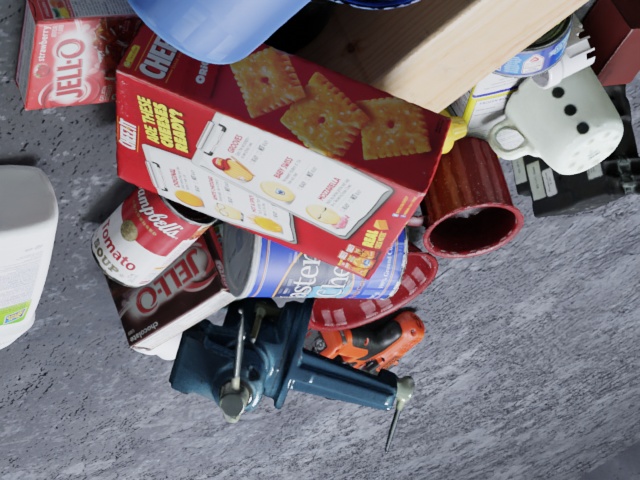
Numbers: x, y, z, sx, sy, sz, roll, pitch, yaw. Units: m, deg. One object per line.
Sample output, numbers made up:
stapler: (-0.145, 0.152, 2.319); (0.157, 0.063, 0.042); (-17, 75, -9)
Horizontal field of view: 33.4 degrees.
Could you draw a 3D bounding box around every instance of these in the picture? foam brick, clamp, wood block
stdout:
foam brick: (0.269, -0.184, 0.965); (0.052, 0.051, 0.078); (-9, 150, -27)
clamp: (-0.002, -0.179, 0.758); (0.120, 0.039, 0.172); (3, 149, -36)
wood block: (0.084, -0.165, 0.797); (0.206, 0.091, 0.090); (-36, 151, 23)

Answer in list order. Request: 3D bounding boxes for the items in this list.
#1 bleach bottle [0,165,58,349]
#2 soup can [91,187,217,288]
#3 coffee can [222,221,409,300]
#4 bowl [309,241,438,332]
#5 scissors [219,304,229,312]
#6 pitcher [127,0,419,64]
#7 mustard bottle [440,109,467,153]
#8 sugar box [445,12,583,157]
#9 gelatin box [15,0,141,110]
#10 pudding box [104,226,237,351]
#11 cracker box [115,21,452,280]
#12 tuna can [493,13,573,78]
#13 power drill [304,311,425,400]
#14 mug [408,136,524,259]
bleach bottle: (-0.284, 0.034, 0.897); (0.102, 0.068, 0.251); (-8, 153, -26)
soup can: (-0.142, -0.013, 0.919); (0.068, 0.068, 0.102); (8, 140, -48)
coffee can: (-0.006, 0.001, 0.944); (0.140, 0.103, 0.103); (2, 146, -20)
bowl: (0.048, 0.039, 1.193); (0.162, 0.055, 0.162); (-19, 153, -10)
scissors: (-0.123, 0.074, 1.160); (0.096, 0.016, 0.201); (-23, 154, -2)
pitcher: (-0.001, -0.203, 0.600); (0.144, 0.149, 0.243); (6, 144, -48)
mustard bottle: (0.041, -0.082, 0.910); (0.191, 0.096, 0.058); (-12, 151, -23)
sugar box: (0.164, -0.139, 0.968); (0.093, 0.048, 0.176); (-16, 149, -17)
gelatin box: (-0.164, -0.128, 0.726); (0.073, 0.030, 0.089); (-10, 150, -27)
pudding box: (-0.139, 0.038, 0.993); (0.114, 0.090, 0.039); (-33, 154, 18)
cracker box: (-0.034, -0.065, 0.758); (0.213, 0.072, 0.164); (23, 156, -1)
tuna can: (0.157, -0.173, 0.851); (0.086, 0.086, 0.034); (-20, 152, -9)
power drill: (0.025, 0.152, 1.391); (0.185, 0.057, 0.187); (-43, 152, 26)
mug: (0.120, -0.040, 0.980); (0.117, 0.081, 0.093); (-5, 149, -10)
